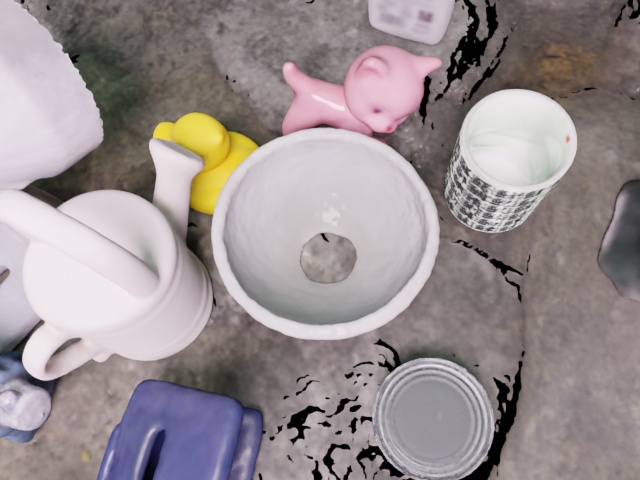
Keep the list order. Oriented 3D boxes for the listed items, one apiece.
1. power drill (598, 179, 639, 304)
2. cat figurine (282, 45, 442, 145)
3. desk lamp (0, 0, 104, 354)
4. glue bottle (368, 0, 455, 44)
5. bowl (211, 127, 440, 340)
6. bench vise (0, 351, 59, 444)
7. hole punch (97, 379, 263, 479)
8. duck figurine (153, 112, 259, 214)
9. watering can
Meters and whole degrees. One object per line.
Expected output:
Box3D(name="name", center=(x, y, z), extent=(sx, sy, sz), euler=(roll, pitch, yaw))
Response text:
Box3D(name="power drill", center=(0.273, -0.039, 0.381), extent=(0.075, 0.208, 0.230), euler=(22, 72, 10))
Box3D(name="cat figurine", center=(0.030, -0.121, 0.469), extent=(0.127, 0.118, 0.067), euler=(10, 71, 6))
Box3D(name="desk lamp", center=(-0.236, -0.033, 0.396), extent=(0.117, 0.213, 0.203), euler=(33, 75, 13))
Box3D(name="glue bottle", center=(0.082, -0.240, 0.480), extent=(0.078, 0.173, 0.037), euler=(21, 72, 10))
Box3D(name="bowl", center=(0.004, 0.002, 0.448), extent=(0.167, 0.075, 0.167), euler=(-1, 70, 2))
Box3D(name="bench vise", center=(-0.281, 0.067, 0.358), extent=(0.207, 0.220, 0.121), euler=(-5, 70, 1))
Box3D(name="hole punch", center=(-0.100, 0.155, 0.388), extent=(0.101, 0.091, 0.109), euler=(11, 71, 6))
Box3D(name="duck figurine", center=(-0.088, -0.069, 0.471), extent=(0.104, 0.086, 0.077), euler=(15, 71, 8))
Box3D(name="watering can", center=(-0.140, 0.010, 0.387), extent=(0.101, 0.194, 0.173), euler=(8, 70, 5))
